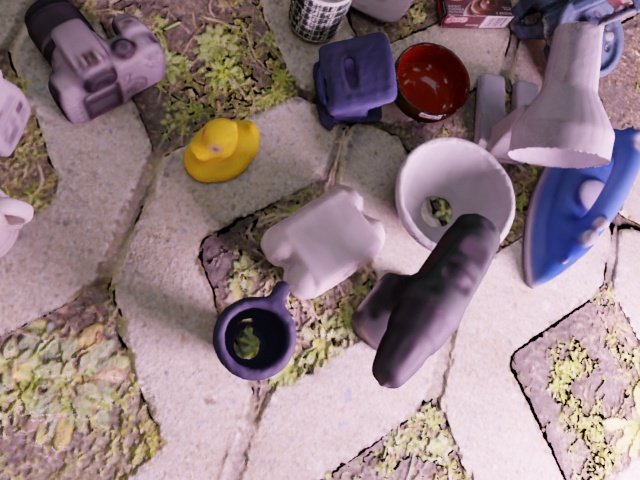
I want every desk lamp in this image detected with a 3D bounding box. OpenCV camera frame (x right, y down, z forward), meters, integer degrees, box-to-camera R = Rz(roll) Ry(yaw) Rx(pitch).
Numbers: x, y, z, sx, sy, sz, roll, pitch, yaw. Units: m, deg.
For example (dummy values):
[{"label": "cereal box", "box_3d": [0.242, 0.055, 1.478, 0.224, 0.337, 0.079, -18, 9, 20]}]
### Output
[{"label": "desk lamp", "box_3d": [0.291, -0.172, 0.758, 0.118, 0.213, 0.203, 8, 74, -10]}]

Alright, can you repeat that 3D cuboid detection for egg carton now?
[{"label": "egg carton", "box_3d": [0.007, 0.003, 0.724, 0.150, 0.069, 0.107, -35, 86, -18]}]

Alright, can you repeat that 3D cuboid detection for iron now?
[{"label": "iron", "box_3d": [0.373, -0.053, 0.785, 0.119, 0.141, 0.258, 31, 72, -4]}]

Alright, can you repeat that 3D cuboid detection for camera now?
[{"label": "camera", "box_3d": [-0.283, -0.240, 0.701, 0.143, 0.100, 0.137, -36, 86, -18]}]

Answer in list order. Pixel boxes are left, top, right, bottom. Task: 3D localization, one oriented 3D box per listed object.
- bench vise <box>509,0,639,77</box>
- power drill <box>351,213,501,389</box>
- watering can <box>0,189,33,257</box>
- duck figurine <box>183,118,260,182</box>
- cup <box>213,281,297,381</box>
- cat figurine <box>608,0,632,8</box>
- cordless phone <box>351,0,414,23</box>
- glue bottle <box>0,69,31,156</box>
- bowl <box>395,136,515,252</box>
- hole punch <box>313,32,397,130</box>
[{"label": "bench vise", "box_3d": [0.368, -0.325, 0.810, 0.207, 0.219, 0.122, 45, 71, 1]}, {"label": "power drill", "box_3d": [0.109, 0.076, 0.656, 0.075, 0.208, 0.230, 39, 71, -1]}, {"label": "watering can", "box_3d": [-0.391, -0.038, 0.576, 0.173, 0.194, 0.101, -18, 81, -16]}, {"label": "duck figurine", "box_3d": [-0.121, -0.124, 0.717, 0.105, 0.086, 0.077, -33, 85, -18]}, {"label": "cup", "box_3d": [-0.073, 0.105, 0.666, 0.092, 0.095, 0.118, 28, 72, -5]}, {"label": "cat figurine", "box_3d": [0.474, -0.406, 0.909, 0.067, 0.117, 0.128, 14, 74, -9]}, {"label": "cordless phone", "box_3d": [0.084, -0.401, 0.782, 0.147, 0.185, 0.094, 24, 72, -6]}, {"label": "glue bottle", "box_3d": [-0.365, -0.157, 0.623, 0.037, 0.173, 0.078, 18, 73, -8]}, {"label": "bowl", "box_3d": [0.170, -0.049, 0.772, 0.167, 0.074, 0.167, 3, 76, -12]}, {"label": "hole punch", "box_3d": [0.045, -0.217, 0.776, 0.101, 0.091, 0.108, -5, 77, -14]}]
